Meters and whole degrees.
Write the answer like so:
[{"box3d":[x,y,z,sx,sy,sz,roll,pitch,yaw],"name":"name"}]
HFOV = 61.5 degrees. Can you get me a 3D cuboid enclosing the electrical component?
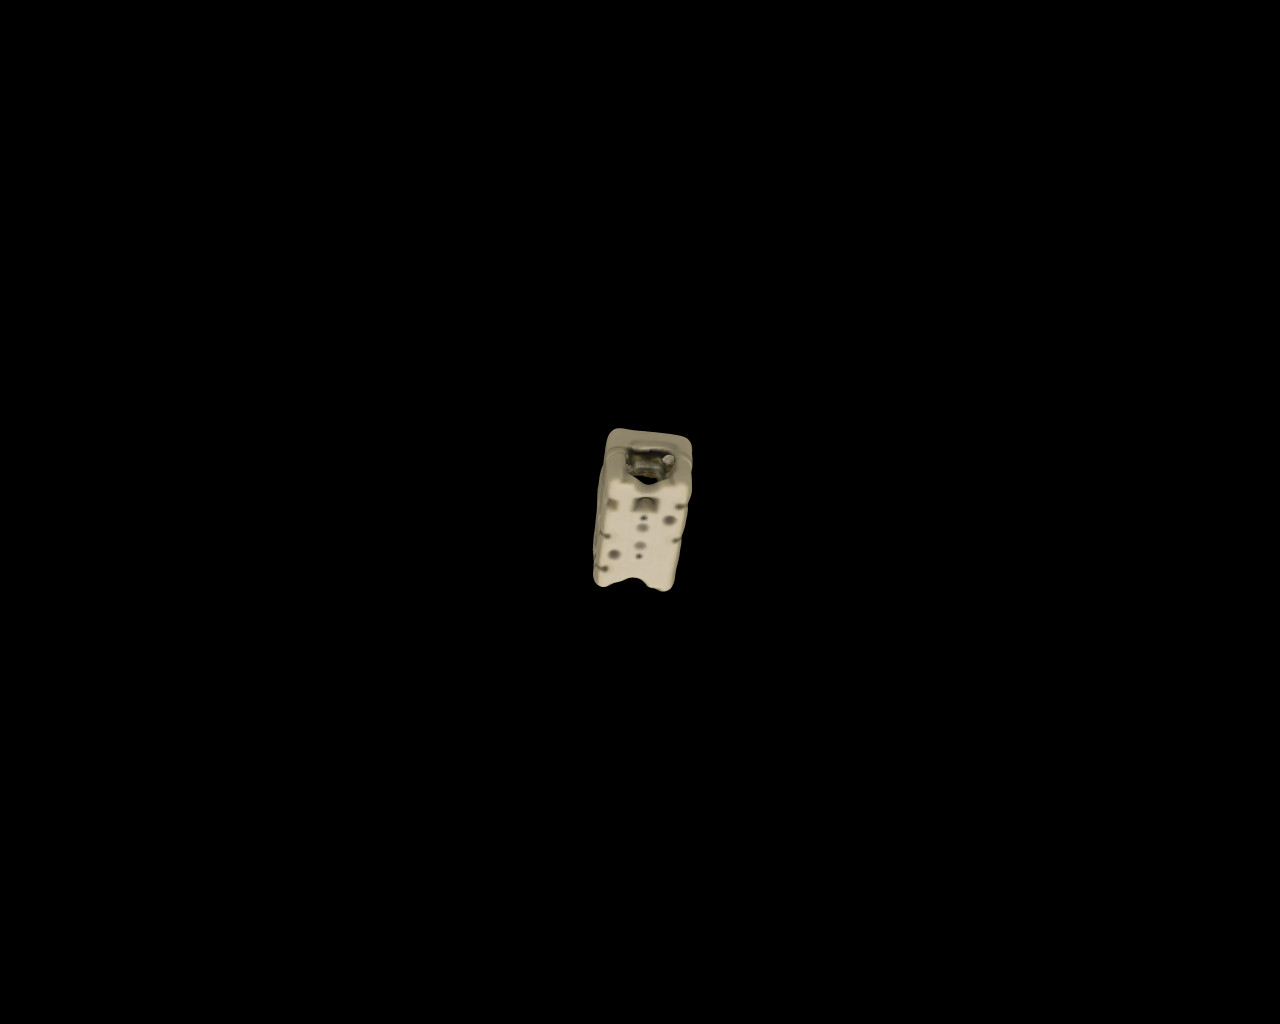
[{"box3d":[0.001,-0.003,0.650,0.050,0.089,0.056,5,40,-4],"name":"electrical component"}]
